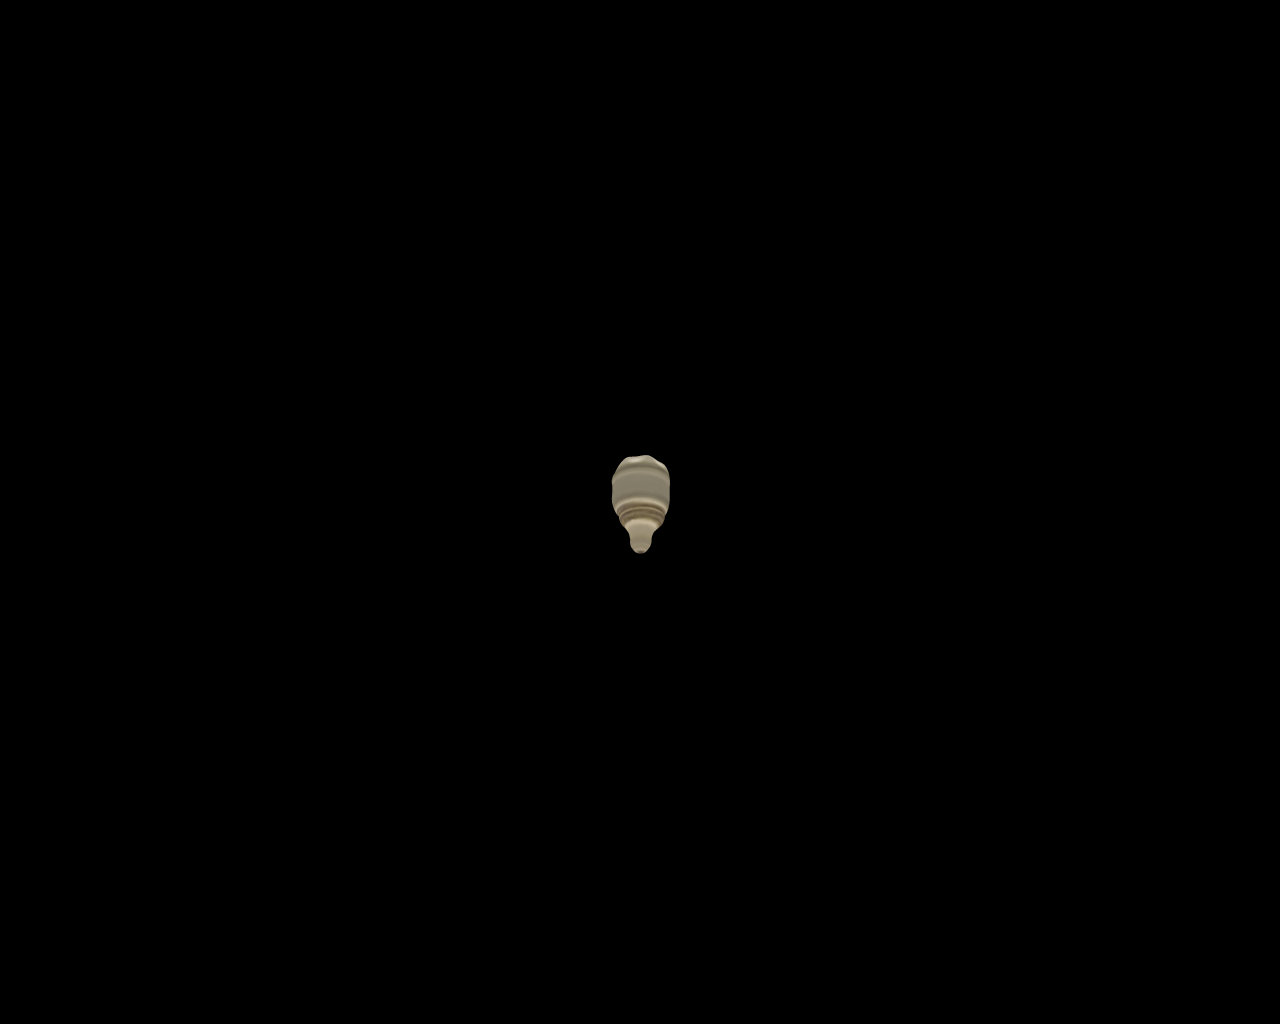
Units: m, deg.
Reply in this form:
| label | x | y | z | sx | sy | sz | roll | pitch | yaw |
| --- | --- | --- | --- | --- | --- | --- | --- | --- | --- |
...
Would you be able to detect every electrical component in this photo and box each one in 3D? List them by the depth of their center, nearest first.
| label | x | y | z | sx | sy | sz | roll | pitch | yaw |
| --- | --- | --- | --- | --- | --- | --- | --- | --- | --- |
| electrical component | 0.001 | -0.003 | 0.650 | 0.035 | 0.061 | 0.035 | 0 | -28 | 0 |
